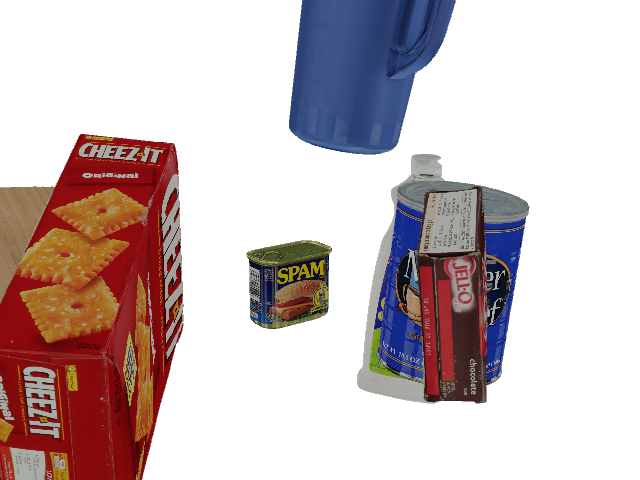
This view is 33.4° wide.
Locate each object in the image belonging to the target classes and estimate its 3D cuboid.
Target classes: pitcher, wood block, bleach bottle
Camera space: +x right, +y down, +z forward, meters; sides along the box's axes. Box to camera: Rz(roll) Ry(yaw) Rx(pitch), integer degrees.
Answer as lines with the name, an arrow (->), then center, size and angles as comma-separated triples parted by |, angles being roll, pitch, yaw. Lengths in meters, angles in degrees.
pitcher -> 0.047, -0.205, 0.992 | 0.145, 0.243, 0.149 | 11, 16, 2
wood block -> -0.252, 0.043, 0.986 | 0.090, 0.091, 0.206 | -3, 36, -32
bleach bottle -> 0.094, 0.036, 1.095 | 0.103, 0.251, 0.068 | 9, 17, 24

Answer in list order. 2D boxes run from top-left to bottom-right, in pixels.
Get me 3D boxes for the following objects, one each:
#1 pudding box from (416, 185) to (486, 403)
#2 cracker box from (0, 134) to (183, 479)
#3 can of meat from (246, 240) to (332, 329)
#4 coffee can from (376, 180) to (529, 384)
pudding box -> 0.077, 0.028, 0.615 | 0.039, 0.090, 0.113 | -1, 21, 7
cracker box -> -0.131, 0.059, 0.637 | 0.072, 0.164, 0.213 | 5, 34, 1
can of meat -> -0.037, 0.052, 1.269 | 0.101, 0.084, 0.058 | -11, 20, -35
coffee can -> 0.103, 0.032, 0.847 | 0.103, 0.140, 0.103 | 6, 16, -2
